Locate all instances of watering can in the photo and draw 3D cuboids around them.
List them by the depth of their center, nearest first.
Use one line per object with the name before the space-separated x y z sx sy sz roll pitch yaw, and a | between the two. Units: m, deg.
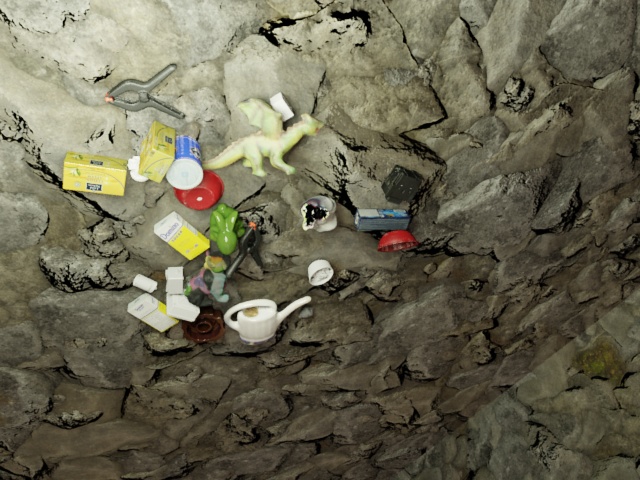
watering can | -0.209 0.318 2.074 0.348 0.106 0.219 -5 131 -11

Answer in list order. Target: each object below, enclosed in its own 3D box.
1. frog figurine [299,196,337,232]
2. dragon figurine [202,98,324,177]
frog figurine | 0.006 -0.091 1.816 0.136 0.124 0.159 -52 161 16
dragon figurine | -0.191 -0.313 1.545 0.410 0.125 0.237 -1 124 2
